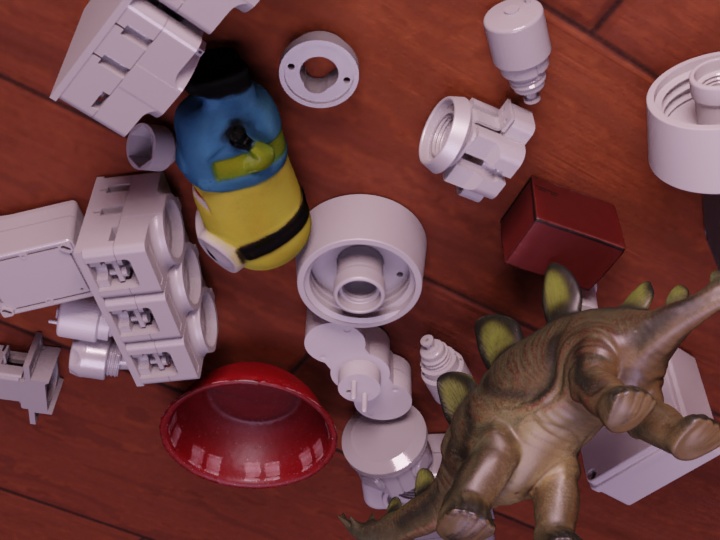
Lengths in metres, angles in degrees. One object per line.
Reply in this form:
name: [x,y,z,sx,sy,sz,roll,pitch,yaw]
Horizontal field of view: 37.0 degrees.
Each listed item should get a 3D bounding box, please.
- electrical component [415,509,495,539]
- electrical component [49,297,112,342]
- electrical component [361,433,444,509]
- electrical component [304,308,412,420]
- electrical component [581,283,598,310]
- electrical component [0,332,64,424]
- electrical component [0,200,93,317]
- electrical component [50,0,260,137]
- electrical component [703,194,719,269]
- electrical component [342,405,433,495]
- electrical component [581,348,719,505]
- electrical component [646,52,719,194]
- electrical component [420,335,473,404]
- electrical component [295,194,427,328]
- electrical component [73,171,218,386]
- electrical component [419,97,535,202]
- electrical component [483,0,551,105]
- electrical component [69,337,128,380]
electrical component: [0.099,0.240,1.084,0.096,0.061,0.061,-9,133,10]
electrical component: [-0.223,0.042,0.917,0.078,0.040,0.040,11,133,-9]
electrical component: [0.050,0.200,1.048,0.095,0.059,0.053,-3,134,4]
electrical component: [0.000,0.089,0.933,0.052,0.073,0.138,-21,130,20]
electrical component: [0.177,0.024,0.885,0.040,0.046,0.040,1,134,1]
electrical component: [-0.305,0.096,0.970,0.064,0.042,0.081,8,133,-2]
electrical component: [-0.248,-0.013,0.855,0.096,0.061,0.061,-13,133,3]
electrical component: [-0.107,-0.179,0.657,0.060,0.105,0.186,31,127,-25]
electrical component: [0.291,-0.046,0.794,0.057,0.078,0.113,-12,133,9]
electrical component: [0.027,0.165,1.003,0.080,0.080,0.051,-10,138,11]
electrical component: [0.248,0.132,0.945,0.056,0.108,0.109,29,128,-27]
electrical component: [0.244,-0.107,0.720,0.108,0.108,0.060,-12,126,12]
electrical component: [0.073,0.086,0.952,0.040,0.040,0.078,-16,131,16]
electrical component: [0.000,0.000,0.857,0.108,0.060,0.108,1,134,1]
electrical component: [-0.162,0.008,0.848,0.062,0.089,0.150,-6,133,7]
electrical component: [0.079,-0.090,0.771,0.057,0.058,0.078,19,131,-20]
electrical component: [0.109,-0.146,0.727,0.040,0.040,0.078,-12,132,12]
electrical component: [-0.223,0.076,0.947,0.062,0.043,0.043,10,133,-10]
